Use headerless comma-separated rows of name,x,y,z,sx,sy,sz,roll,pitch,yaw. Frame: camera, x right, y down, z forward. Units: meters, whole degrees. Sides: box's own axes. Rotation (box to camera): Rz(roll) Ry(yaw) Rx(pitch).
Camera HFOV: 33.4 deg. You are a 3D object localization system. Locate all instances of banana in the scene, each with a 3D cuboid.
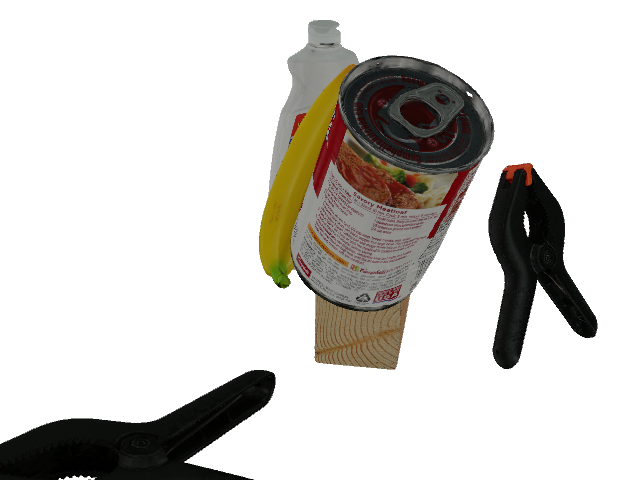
banana,-0.010,-0.047,0.855,0.037,0.197,0.070,28,-20,-31

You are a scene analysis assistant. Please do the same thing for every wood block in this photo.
wood block,0.054,0.056,1.211,0.091,0.090,0.206,4,22,8

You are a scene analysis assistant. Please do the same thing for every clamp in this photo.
clamp,-0.095,0.120,0.584,0.209,0.036,0.165,-1,21,-14
clamp,0.175,0.024,0.909,0.120,0.171,0.039,-25,9,-40

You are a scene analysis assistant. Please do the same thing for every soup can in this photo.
soup can,0.029,-0.023,0.483,0.068,0.068,0.102,0,-38,-17

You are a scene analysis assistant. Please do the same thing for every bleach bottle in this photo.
bleach bottle,-0.007,-0.093,1.061,0.102,0.251,0.068,6,27,9
